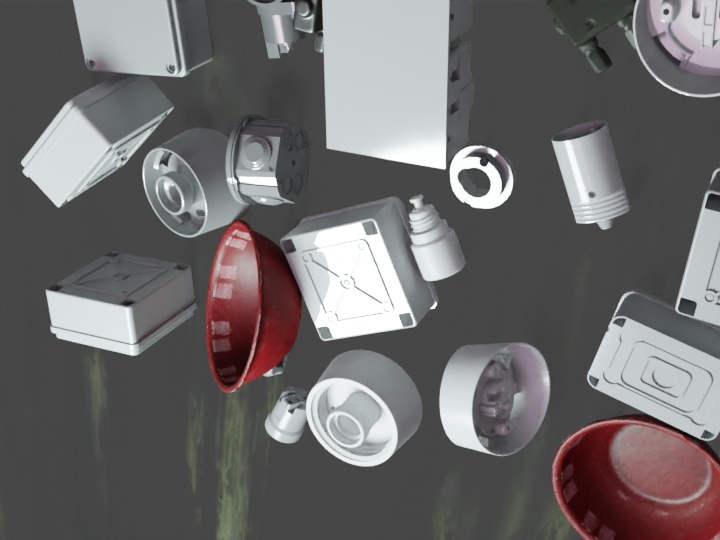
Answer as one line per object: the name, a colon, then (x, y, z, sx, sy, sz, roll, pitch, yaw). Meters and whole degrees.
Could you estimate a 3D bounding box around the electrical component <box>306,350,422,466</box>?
electrical component: (-0.001, 0.138, 1.040, 0.108, 0.060, 0.108, 13, 121, 23)

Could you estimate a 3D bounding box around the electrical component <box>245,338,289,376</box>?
electrical component: (-0.106, 0.082, 1.081, 0.062, 0.043, 0.043, 8, 119, 27)

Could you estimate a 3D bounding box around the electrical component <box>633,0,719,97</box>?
electrical component: (0.240, -0.174, 0.731, 0.099, 0.064, 0.099, 13, 121, 23)

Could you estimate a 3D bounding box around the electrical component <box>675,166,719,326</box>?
electrical component: (0.300, -0.009, 0.792, 0.109, 0.056, 0.108, 18, 123, 21)

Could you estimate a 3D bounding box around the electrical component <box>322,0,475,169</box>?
electrical component: (0.032, -0.184, 0.846, 0.105, 0.060, 0.186, 13, 121, 23)

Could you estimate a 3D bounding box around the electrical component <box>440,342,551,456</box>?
electrical component: (0.116, 0.111, 0.939, 0.064, 0.099, 0.099, 1, 116, 36)

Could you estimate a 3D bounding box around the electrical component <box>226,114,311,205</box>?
electrical component: (-0.081, -0.096, 0.947, 0.051, 0.080, 0.080, 7, 118, 21)

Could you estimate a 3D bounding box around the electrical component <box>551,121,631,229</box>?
electrical component: (0.181, -0.070, 0.834, 0.043, 0.043, 0.081, -9, 110, 33)

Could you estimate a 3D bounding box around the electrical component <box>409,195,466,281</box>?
electrical component: (0.062, -0.027, 0.927, 0.040, 0.040, 0.078, -12, 108, 34)

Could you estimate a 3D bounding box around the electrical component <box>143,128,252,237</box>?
electrical component: (-0.157, -0.082, 1.022, 0.099, 0.064, 0.099, 24, 129, 33)

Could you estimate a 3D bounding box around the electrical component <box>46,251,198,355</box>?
electrical component: (-0.240, 0.031, 1.088, 0.109, 0.109, 0.056, 10, 117, 25)

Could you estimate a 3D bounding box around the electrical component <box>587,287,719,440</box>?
electrical component: (0.251, 0.073, 0.864, 0.113, 0.057, 0.078, 25, 125, 16)

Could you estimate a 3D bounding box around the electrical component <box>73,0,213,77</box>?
electrical component: (-0.194, -0.232, 0.952, 0.109, 0.056, 0.108, 8, 119, 26)

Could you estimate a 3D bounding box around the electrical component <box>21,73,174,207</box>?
electrical component: (-0.245, -0.125, 1.006, 0.056, 0.108, 0.109, 48, 128, -5)

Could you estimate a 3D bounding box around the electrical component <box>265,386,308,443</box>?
electrical component: (-0.071, 0.147, 1.099, 0.040, 0.040, 0.046, 33, 122, 11)

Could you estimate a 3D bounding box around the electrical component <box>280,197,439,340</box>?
electrical component: (0.000, 0.000, 0.967, 0.109, 0.056, 0.108, -11, 109, 34)
